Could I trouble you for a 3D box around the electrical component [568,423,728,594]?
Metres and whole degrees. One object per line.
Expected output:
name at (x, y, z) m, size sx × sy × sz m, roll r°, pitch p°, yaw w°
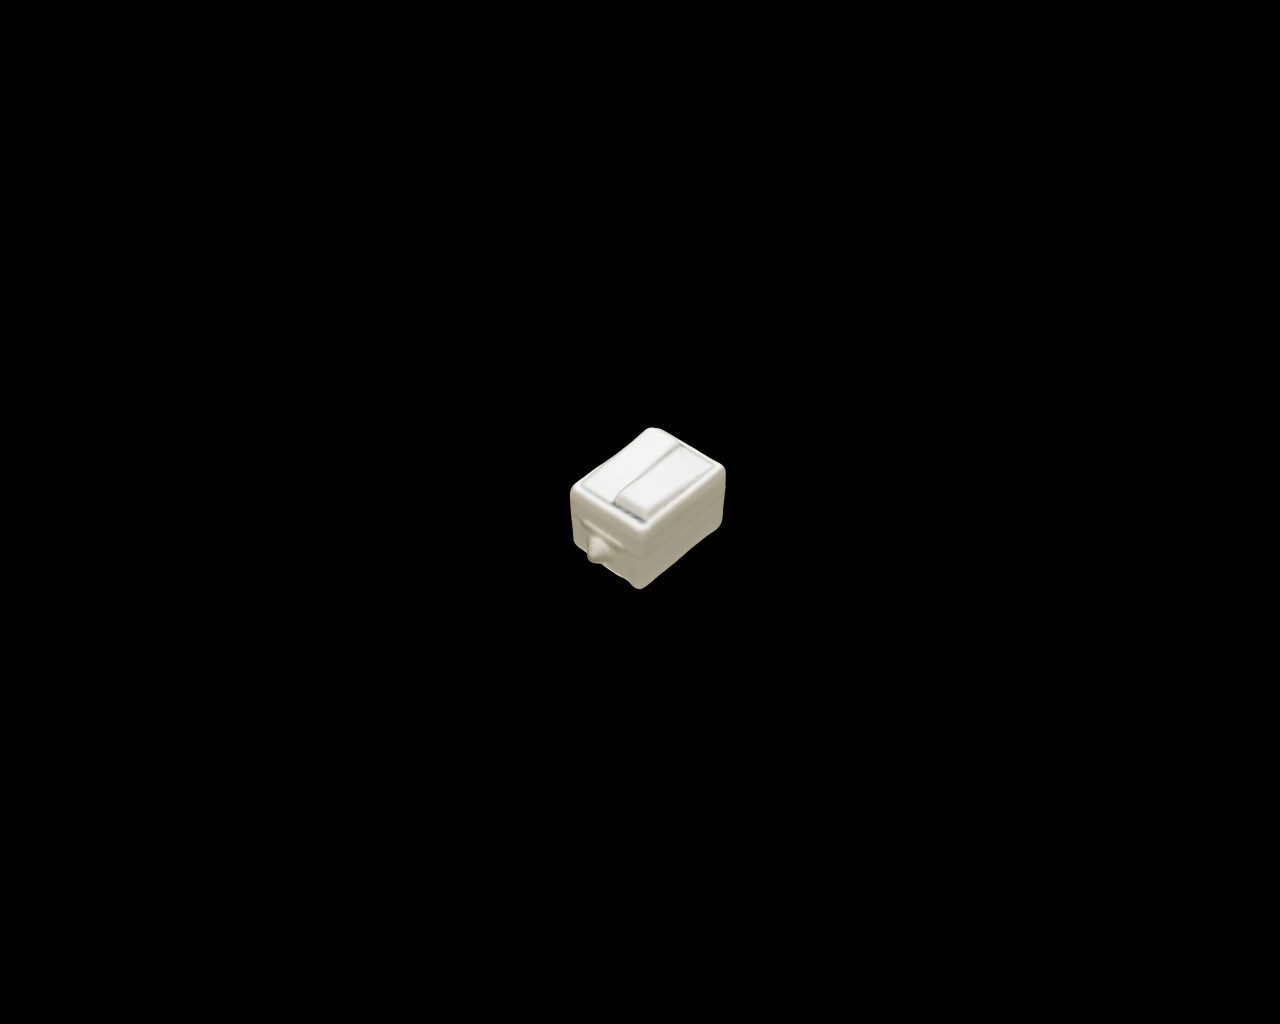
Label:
electrical component at (0.001, -0.003, 0.650) m, size 0.062 × 0.061 × 0.096 m, roll 33°, pitch 54°, yaw 29°
